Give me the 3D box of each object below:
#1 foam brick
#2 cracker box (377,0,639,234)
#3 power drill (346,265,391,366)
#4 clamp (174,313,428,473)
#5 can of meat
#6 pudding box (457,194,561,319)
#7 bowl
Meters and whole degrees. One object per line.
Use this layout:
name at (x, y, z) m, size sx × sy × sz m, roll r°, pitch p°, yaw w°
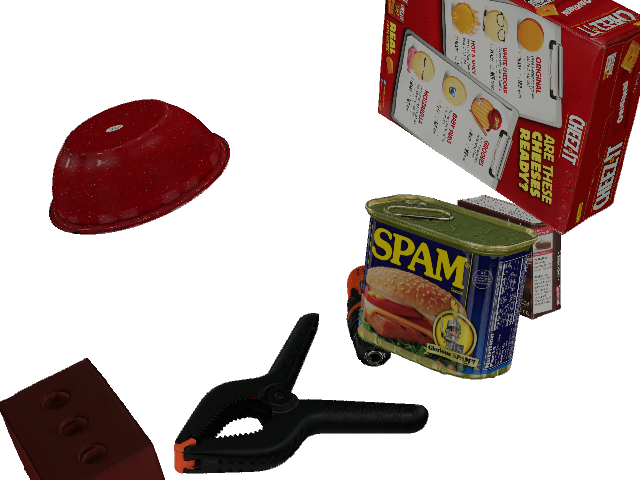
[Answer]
foam brick at (-0.117, 0.108, 0.531) m, size 0.052 × 0.051 × 0.078 m, roll -27°, pitch 42°, yaw -24°
cracker box at (0.141, -0.131, 0.828) m, size 0.072 × 0.164 × 0.214 m, roll -28°, pitch 48°, yaw -30°
power drill at (0.123, 0.082, 1.213) m, size 0.187 × 0.057 × 0.184 m, roll -1°, pitch 28°, yaw -1°
clamp at (-0.025, 0.145, 0.895) m, size 0.209 × 0.036 × 0.165 m, roll -27°, pitch 45°, yaw -37°
can of meat at (0.071, 0.026, 0.631) m, size 0.102 × 0.084 × 0.057 m, roll 21°, pitch 23°, yaw 40°
pudding box at (0.172, 0.013, 0.982) m, size 0.039 × 0.090 × 0.114 m, roll -14°, pitch 19°, yaw -29°
bowl at (-0.159, -0.071, 0.884) m, size 0.162 × 0.055 × 0.162 m, roll -15°, pitch 31°, yaw 9°
